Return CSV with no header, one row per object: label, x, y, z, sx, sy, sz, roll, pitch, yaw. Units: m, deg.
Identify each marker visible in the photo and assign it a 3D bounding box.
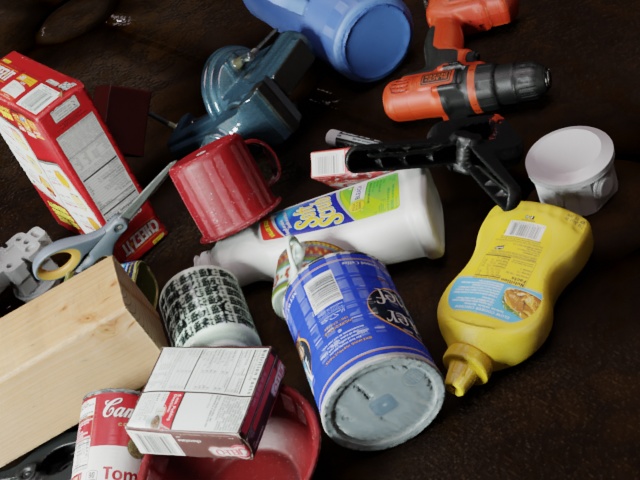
marker,0.056,-0.100,1.153,0.121,0.020,0.020,18,57,41

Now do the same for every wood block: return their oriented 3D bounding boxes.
wood block,-0.251,0.115,0.976,0.206,0.090,0.090,-30,37,1

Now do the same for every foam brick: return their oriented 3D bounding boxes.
foam brick,-0.232,-0.137,1.229,0.051,0.052,0.078,10,92,58

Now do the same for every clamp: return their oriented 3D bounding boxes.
clamp,-0.258,0.229,0.954,0.171,0.039,0.120,-27,41,1
clamp,0.143,-0.078,1.002,0.165,0.036,0.209,20,27,29

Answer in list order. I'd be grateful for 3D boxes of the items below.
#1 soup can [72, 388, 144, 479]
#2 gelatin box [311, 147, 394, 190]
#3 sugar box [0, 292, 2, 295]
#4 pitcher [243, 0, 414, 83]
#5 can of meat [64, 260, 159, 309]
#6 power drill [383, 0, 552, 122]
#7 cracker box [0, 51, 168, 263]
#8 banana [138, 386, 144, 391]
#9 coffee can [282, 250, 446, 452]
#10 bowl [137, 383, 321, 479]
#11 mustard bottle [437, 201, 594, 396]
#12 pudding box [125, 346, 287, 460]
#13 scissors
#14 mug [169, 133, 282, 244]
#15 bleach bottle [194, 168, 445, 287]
soup can,-0.176,0.187,0.916,0.069,0.068,0.102,-11,56,18
gelatin box,0.045,-0.073,1.087,0.089,0.073,0.030,-4,81,24
sugar box,-0.443,0.009,1.253,0.177,0.093,0.048,13,55,38
pitcher,0.000,-0.287,1.294,0.149,0.145,0.243,-32,42,-10
can of meat,-0.217,0.072,1.088,0.084,0.057,0.102,-12,42,14
power drill,0.171,-0.209,1.177,0.185,0.057,0.187,-4,45,25
cracker box,-0.272,-0.089,1.169,0.072,0.213,0.164,-42,42,-21
banana,-0.183,0.148,1.001,0.198,0.037,0.069,1,47,30
coffee can,0.033,0.090,0.893,0.103,0.102,0.140,-26,39,1
bowl,-0.066,0.194,0.873,0.162,0.055,0.162,-15,41,14
mustard bottle,0.154,0.052,0.902,0.096,0.058,0.191,13,53,32
pudding box,-0.093,0.132,0.880,0.114,0.039,0.090,-1,45,25
scissors,-0.228,-0.014,1.103,0.202,0.096,0.016,-56,45,30
mug,-0.089,-0.060,1.069,0.117,0.081,0.093,-35,14,-27
bleach bottle,-0.007,0.001,1.043,0.251,0.068,0.102,-16,32,16
